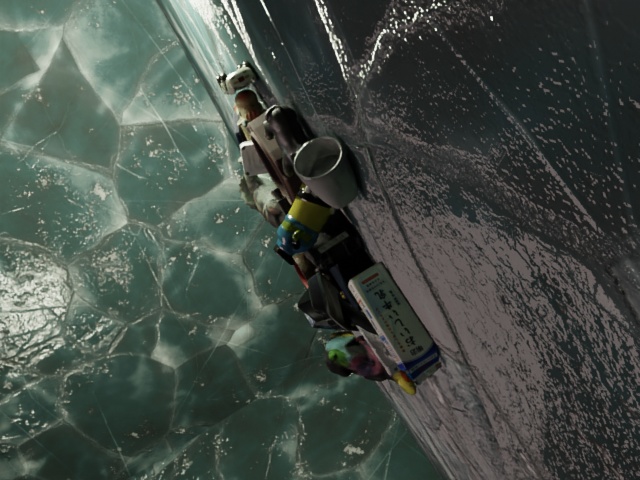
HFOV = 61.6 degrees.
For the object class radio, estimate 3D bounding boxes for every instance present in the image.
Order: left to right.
[{"bbox_3d":[0.083,0.086,1.249,0.131,0.073,0.229,59,173,9],"label":"radio"}]

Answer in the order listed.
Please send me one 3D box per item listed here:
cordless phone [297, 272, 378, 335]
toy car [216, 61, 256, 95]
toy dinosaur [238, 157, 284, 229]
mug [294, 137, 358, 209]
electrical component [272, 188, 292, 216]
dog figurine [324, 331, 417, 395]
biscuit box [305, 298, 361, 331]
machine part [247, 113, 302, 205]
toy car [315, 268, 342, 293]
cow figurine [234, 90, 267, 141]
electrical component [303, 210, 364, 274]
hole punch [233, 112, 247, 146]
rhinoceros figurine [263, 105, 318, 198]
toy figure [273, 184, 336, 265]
[{"bbox_3d":[0.059,0.153,1.124,0.184,0.088,0.146,24,165,33],"label":"cordless phone"},{"bbox_3d":[-0.195,-0.372,1.251,0.056,0.073,0.202,62,174,-19],"label":"toy car"},{"bbox_3d":[-0.113,-0.102,1.405,0.405,0.131,0.191,-124,21,-43],"label":"toy dinosaur"},{"bbox_3d":[0.010,-0.104,0.858,0.110,0.081,0.107,46,175,42],"label":"mug"},{"bbox_3d":[-0.077,-0.073,1.189,0.094,0.021,0.063,58,175,-7],"label":"electrical component"},{"bbox_3d":[0.140,0.296,1.291,0.191,0.108,0.219,18,174,-42],"label":"dog figurine"},{"bbox_3d":[0.066,0.189,1.369,0.202,0.059,0.063,10,-156,-30],"label":"biscuit box"},{"bbox_3d":[-0.071,-0.171,1.176,0.202,0.087,0.200,57,175,30],"label":"machine part"},{"bbox_3d":[0.056,0.102,1.441,0.089,0.053,0.202,56,-158,19],"label":"toy car"},{"bbox_3d":[-0.168,-0.297,1.359,0.194,0.085,0.127,72,172,-56],"label":"cow figurine"},{"bbox_3d":[0.012,-0.006,1.154,0.134,0.115,0.058,52,169,44],"label":"electrical component"},{"bbox_3d":[-0.208,-0.327,1.541,0.116,0.092,0.142,60,179,23],"label":"hole punch"},{"bbox_3d":[-0.035,-0.166,1.003,0.190,0.073,0.112,60,164,5],"label":"rhinoceros figurine"},{"bbox_3d":[-0.031,-0.041,1.081,0.082,0.180,0.089,39,-176,42],"label":"toy figure"}]
